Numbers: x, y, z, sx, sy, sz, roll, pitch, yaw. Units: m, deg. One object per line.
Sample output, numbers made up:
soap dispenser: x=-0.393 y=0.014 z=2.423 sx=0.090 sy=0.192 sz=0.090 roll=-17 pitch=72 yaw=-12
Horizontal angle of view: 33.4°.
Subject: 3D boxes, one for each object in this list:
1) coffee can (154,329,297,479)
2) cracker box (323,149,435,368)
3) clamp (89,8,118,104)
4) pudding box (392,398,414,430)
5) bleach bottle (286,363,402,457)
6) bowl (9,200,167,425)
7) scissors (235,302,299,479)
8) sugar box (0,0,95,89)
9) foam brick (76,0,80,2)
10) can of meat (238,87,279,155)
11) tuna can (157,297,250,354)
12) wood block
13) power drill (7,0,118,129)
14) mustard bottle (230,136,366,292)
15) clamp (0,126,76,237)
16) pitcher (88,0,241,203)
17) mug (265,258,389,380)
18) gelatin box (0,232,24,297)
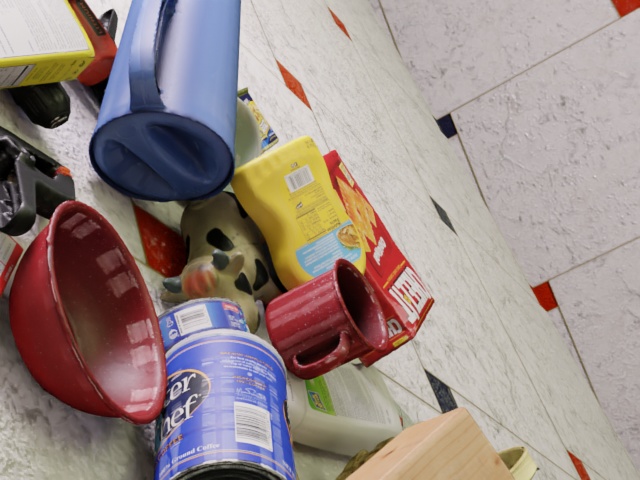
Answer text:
coffee can: x=-0.070 y=0.148 z=0.779 sx=0.102 sy=0.103 sz=0.140 roll=46 pitch=18 yaw=-30
cracker box: x=0.033 y=0.013 z=1.157 sx=0.214 sy=0.072 sz=0.164 roll=56 pitch=18 yaw=-1
clamp: x=-0.235 y=-0.208 z=1.137 sx=0.120 sy=0.039 sz=0.171 roll=11 pitch=51 yaw=-61
pudding box: x=0.081 y=0.228 z=1.190 sx=0.090 sy=0.039 sz=0.113 roll=51 pitch=18 yaw=-22
bleach bottle: x=-0.012 y=0.149 z=1.029 sx=0.250 sy=0.068 sz=0.102 roll=28 pitch=31 yaw=-55
bowl: x=-0.165 y=0.057 z=0.733 sx=0.162 sy=0.055 sz=0.162 roll=-20 pitch=90 yaw=-79
scissors: x=-0.043 y=0.159 z=0.907 sx=0.096 sy=0.016 sz=0.202 roll=46 pitch=33 yaw=-61
sugar box: x=-0.268 y=-0.164 z=0.832 sx=0.175 sy=0.048 sz=0.093 roll=-20 pitch=77 yaw=-50
foam brick: x=-0.242 y=-0.276 z=1.022 sx=0.078 sy=0.053 sz=0.051 roll=40 pitch=18 yaw=-18
can of meat: x=-0.101 y=-0.144 z=1.373 sx=0.084 sy=0.057 sz=0.102 roll=56 pitch=16 yaw=-6
tuna can: x=-0.098 y=0.084 z=0.860 sx=0.086 sy=0.086 sz=0.034 roll=33 pitch=28 yaw=-54
wood block: x=0.047 y=0.224 z=0.801 sx=0.205 sy=0.091 sz=0.090 roll=-32 pitch=88 yaw=-37
power drill: x=-0.256 y=-0.183 z=0.984 sx=0.184 sy=0.057 sz=0.187 roll=56 pitch=15 yaw=3
mustard bottle: x=-0.007 y=0.001 z=1.032 sx=0.096 sy=0.058 sz=0.191 roll=-30 pitch=95 yaw=-39
clamp: x=-0.240 y=-0.062 z=0.783 sx=0.164 sy=0.036 sz=0.210 roll=44 pitch=3 yaw=4
pitcher: x=-0.139 y=-0.170 z=1.023 sx=0.144 sy=0.149 sz=0.243 roll=26 pitch=49 yaw=-29
mug: x=0.004 y=0.082 z=0.954 sx=0.093 sy=0.082 sz=0.117 roll=52 pitch=22 yaw=-26
gelatin box: x=-0.243 y=0.001 z=0.700 sx=0.089 sy=0.030 sz=0.073 roll=49 pitch=18 yaw=-23
